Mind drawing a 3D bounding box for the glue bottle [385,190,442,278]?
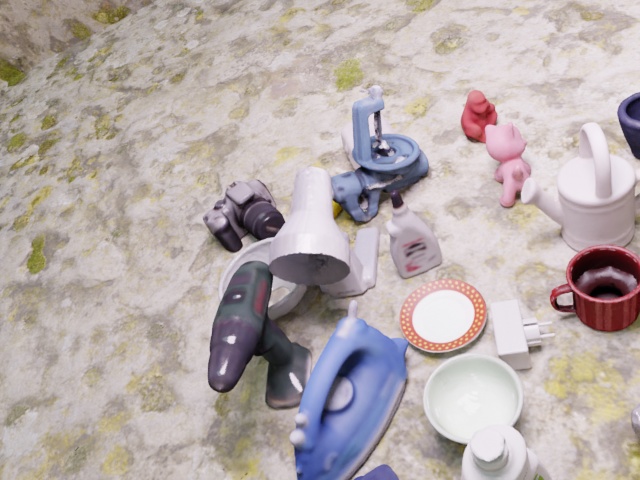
[{"bbox_3d":[0.135,-0.013,0.884,0.078,0.174,0.037,-27,43,3],"label":"glue bottle"}]

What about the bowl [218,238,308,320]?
[{"bbox_3d":[-0.085,0.079,0.984,0.167,0.075,0.167,-14,45,15],"label":"bowl"}]

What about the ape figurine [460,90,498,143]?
[{"bbox_3d":[0.296,-0.238,1.074,0.078,0.092,0.076,-36,43,-7],"label":"ape figurine"}]

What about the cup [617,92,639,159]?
[{"bbox_3d":[0.525,-0.181,0.898,0.118,0.095,0.091,-40,44,-12],"label":"cup"}]

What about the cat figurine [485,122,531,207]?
[{"bbox_3d":[0.315,-0.138,0.950,0.067,0.118,0.127,-15,45,15],"label":"cat figurine"}]

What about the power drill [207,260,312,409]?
[{"bbox_3d":[-0.083,0.152,0.816,0.075,0.209,0.229,-15,45,15],"label":"power drill"}]

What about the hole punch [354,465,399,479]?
[{"bbox_3d":[0.057,0.323,0.666,0.109,0.091,0.100,-35,43,-7],"label":"hole punch"}]

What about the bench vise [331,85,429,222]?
[{"bbox_3d":[0.087,-0.144,0.999,0.208,0.220,0.121,-46,45,-18],"label":"bench vise"}]

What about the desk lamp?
[{"bbox_3d":[0.008,0.003,0.905,0.117,0.214,0.203,-9,46,20],"label":"desk lamp"}]

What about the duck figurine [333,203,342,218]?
[{"bbox_3d":[-0.004,-0.085,1.089,0.105,0.086,0.077,-39,44,-11],"label":"duck figurine"}]

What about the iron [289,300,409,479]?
[{"bbox_3d":[0.018,0.211,0.756,0.118,0.142,0.258,9,54,34],"label":"iron"}]

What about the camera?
[{"bbox_3d":[-0.141,-0.045,1.112,0.143,0.101,0.136,-40,44,-12],"label":"camera"}]

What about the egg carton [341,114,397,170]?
[{"bbox_3d":[0.103,-0.191,1.147,0.107,0.070,0.150,-26,43,3],"label":"egg carton"}]

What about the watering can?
[{"bbox_3d":[0.376,-0.073,0.800,0.173,0.195,0.100,-27,43,3],"label":"watering can"}]
